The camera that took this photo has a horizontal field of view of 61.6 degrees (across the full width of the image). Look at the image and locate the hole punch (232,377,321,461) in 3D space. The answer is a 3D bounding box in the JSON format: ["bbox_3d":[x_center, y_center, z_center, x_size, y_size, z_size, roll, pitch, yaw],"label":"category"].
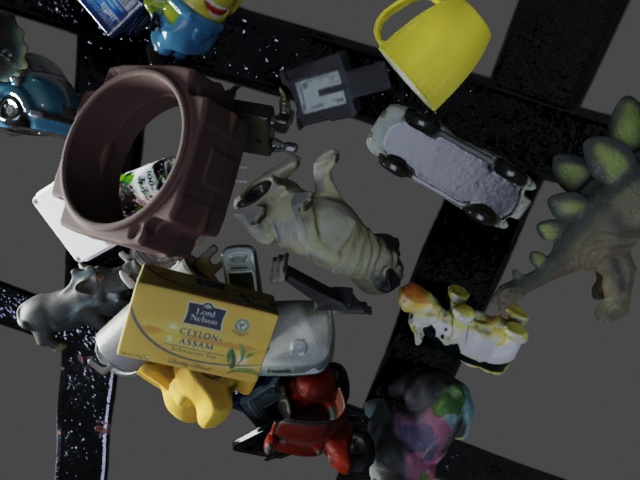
[{"bbox_3d":[-0.062,0.268,0.813,0.142,0.092,0.115,-36,132,21],"label":"hole punch"}]

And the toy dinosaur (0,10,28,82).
[{"bbox_3d":[-0.442,-0.295,0.592,0.405,0.131,0.192,38,116,30],"label":"toy dinosaur"}]

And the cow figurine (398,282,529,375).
[{"bbox_3d":[0.174,0.114,0.695,0.167,0.068,0.098,18,122,5],"label":"cow figurine"}]

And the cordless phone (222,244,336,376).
[{"bbox_3d":[-0.057,0.089,0.727,0.147,0.089,0.184,-4,108,15],"label":"cordless phone"}]

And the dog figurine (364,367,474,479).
[{"bbox_3d":[0.120,0.291,0.699,0.108,0.219,0.191,41,116,-11],"label":"dog figurine"}]

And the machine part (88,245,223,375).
[{"bbox_3d":[-0.220,0.100,0.740,0.243,0.079,0.079,-43,99,3],"label":"machine part"}]

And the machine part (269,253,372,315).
[{"bbox_3d":[-0.004,0.062,0.670,0.138,0.039,0.084,33,164,-33],"label":"machine part"}]

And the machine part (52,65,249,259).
[{"bbox_3d":[-0.194,-0.090,0.602,0.202,0.087,0.201,11,83,31],"label":"machine part"}]

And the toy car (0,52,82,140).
[{"bbox_3d":[-0.371,-0.183,0.676,0.162,0.109,0.102,8,91,21],"label":"toy car"}]

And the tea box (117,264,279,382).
[{"bbox_3d":[-0.145,0.101,0.653,0.170,0.068,0.098,15,104,-14],"label":"tea box"}]

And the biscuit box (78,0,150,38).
[{"bbox_3d":[-0.268,-0.326,0.602,0.059,0.063,0.202,-34,102,23],"label":"biscuit box"}]

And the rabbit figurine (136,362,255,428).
[{"bbox_3d":[-0.193,0.214,0.797,0.162,0.122,0.173,34,135,0],"label":"rabbit figurine"}]

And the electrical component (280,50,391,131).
[{"bbox_3d":[0.021,-0.176,0.610,0.119,0.048,0.074,-15,110,18],"label":"electrical component"}]

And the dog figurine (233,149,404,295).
[{"bbox_3d":[-0.002,0.001,0.675,0.173,0.121,0.190,4,139,47],"label":"dog figurine"}]

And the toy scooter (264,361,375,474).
[{"bbox_3d":[-0.016,0.232,0.713,0.135,0.184,0.075,-1,121,-17],"label":"toy scooter"}]

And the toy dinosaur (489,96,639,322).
[{"bbox_3d":[0.377,-0.062,0.552,0.471,0.105,0.198,-34,99,18],"label":"toy dinosaur"}]

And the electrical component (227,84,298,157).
[{"bbox_3d":[-0.077,-0.145,0.651,0.102,0.045,0.078,8,143,12],"label":"electrical component"}]

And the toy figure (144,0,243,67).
[{"bbox_3d":[-0.134,-0.270,0.587,0.089,0.082,0.180,44,118,-3],"label":"toy figure"}]

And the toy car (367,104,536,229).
[{"bbox_3d":[0.150,-0.084,0.619,0.202,0.056,0.073,29,110,-2],"label":"toy car"}]

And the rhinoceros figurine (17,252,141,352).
[{"bbox_3d":[-0.333,0.082,0.775,0.190,0.073,0.111,-23,124,-1],"label":"rhinoceros figurine"}]
